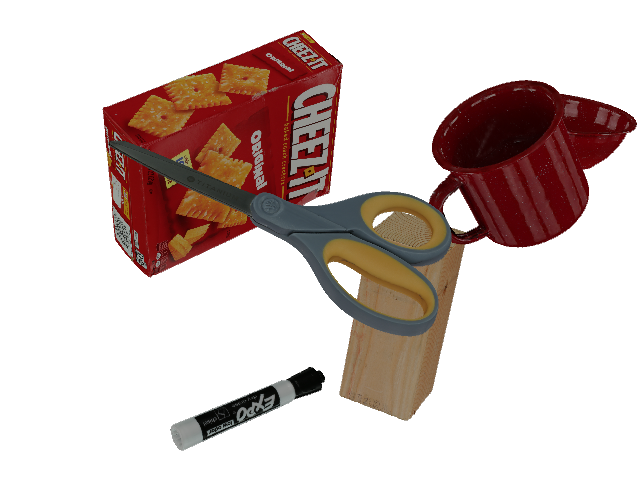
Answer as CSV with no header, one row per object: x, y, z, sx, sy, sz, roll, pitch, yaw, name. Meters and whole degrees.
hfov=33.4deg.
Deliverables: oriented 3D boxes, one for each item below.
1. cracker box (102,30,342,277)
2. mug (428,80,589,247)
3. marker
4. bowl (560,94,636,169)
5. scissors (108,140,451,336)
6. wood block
-0.085,-0.078,0.975,0.213,0.164,0.072,-26,54,-27,cracker box
0.126,-0.042,0.734,0.117,0.081,0.093,-40,35,-10,mug
-0.049,0.117,0.755,0.120,0.020,0.020,-19,10,-29,marker
0.264,-0.118,1.184,0.162,0.055,0.162,5,23,-2,bowl
-0.011,-0.023,0.594,0.096,0.202,0.016,-45,-15,-34,scissors
0.093,0.085,1.211,0.090,0.206,0.090,18,23,19,wood block
